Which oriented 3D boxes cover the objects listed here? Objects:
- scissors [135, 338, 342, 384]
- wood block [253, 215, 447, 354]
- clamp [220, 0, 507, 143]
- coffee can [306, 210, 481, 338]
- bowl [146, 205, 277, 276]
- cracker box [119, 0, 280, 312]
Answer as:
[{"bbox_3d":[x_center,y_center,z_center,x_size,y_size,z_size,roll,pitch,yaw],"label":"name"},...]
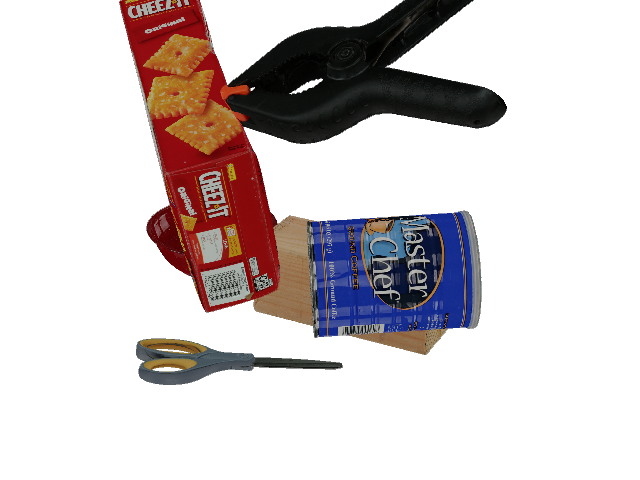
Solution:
[{"bbox_3d":[-0.086,0.122,1.023,0.202,0.016,0.096,7,17,10],"label":"scissors"},{"bbox_3d":[0.037,0.046,1.173,0.206,0.091,0.090,13,26,23],"label":"wood block"},{"bbox_3d":[0.027,-0.091,0.613,0.172,0.120,0.039,-21,-46,14],"label":"clamp"},{"bbox_3d":[0.061,0.030,0.926,0.140,0.103,0.103,-4,0,-1],"label":"coffee can"},{"bbox_3d":[-0.134,0.003,1.328,0.162,0.055,0.162,1,27,-1],"label":"bowl"},{"bbox_3d":[-0.096,-0.077,0.861,0.072,0.214,0.164,-15,-41,-6],"label":"cracker box"}]
